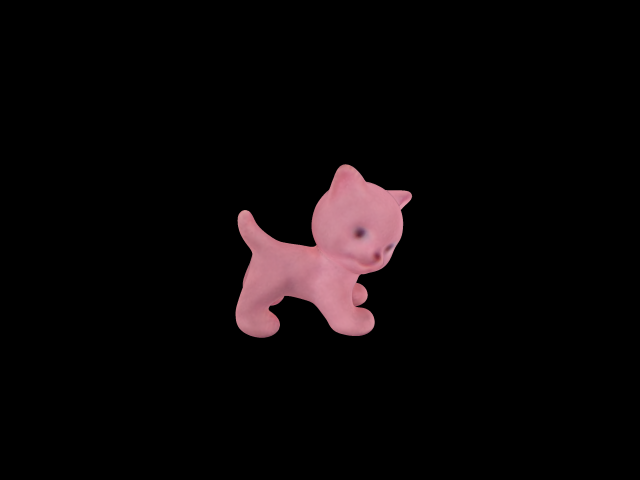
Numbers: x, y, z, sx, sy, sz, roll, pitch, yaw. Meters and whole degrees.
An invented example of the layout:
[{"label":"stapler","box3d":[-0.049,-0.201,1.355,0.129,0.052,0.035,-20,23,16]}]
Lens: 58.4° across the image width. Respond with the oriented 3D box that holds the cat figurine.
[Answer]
[{"label":"cat figurine","box3d":[0.004,0.001,0.400,0.128,0.118,0.067,-2,23,-3]}]
